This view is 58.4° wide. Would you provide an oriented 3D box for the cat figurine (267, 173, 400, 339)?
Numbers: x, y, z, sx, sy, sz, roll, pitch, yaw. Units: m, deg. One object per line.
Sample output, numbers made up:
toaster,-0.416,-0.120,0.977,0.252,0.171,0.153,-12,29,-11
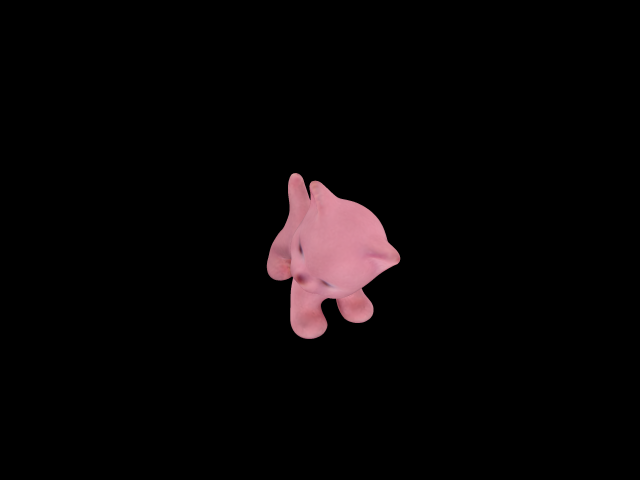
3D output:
cat figurine,0.004,0.001,0.400,0.067,0.118,0.127,-14,40,-17
